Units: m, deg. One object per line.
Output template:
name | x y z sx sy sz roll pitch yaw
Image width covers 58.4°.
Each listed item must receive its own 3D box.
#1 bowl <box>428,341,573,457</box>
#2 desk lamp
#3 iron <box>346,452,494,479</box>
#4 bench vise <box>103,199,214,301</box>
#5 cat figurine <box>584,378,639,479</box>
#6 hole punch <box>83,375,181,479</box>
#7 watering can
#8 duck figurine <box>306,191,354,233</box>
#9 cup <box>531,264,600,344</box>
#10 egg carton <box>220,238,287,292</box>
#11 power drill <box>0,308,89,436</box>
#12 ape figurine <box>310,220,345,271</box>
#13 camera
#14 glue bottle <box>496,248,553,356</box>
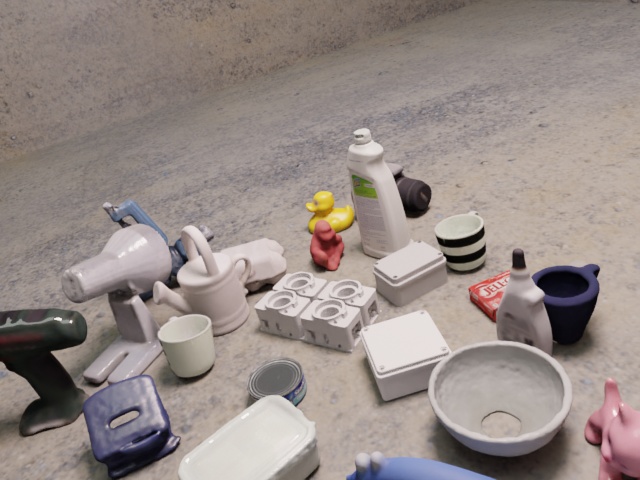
bowl | 0.219 0.203 0.697 0.167 0.075 0.167 -11 29 6
desk lamp | -0.336 0.104 0.977 0.117 0.214 0.203 1 33 26
iron | 0.112 0.266 0.567 0.257 0.142 0.119 6 35 32
bench vise | -0.331 -0.001 1.153 0.208 0.220 0.121 -32 34 -29
cat figurine | 0.325 0.204 0.604 0.067 0.118 0.128 -8 30 12
hole punch | -0.265 0.257 0.803 0.109 0.091 0.100 -23 30 -15
watering can | -0.203 0.068 1.001 0.100 0.194 0.173 8 36 35
duck figurine | 0.018 -0.066 1.247 0.104 0.086 0.077 -10 29 8
cup | 0.353 0.091 0.812 0.118 0.095 0.091 -28 32 -22
egg carton | -0.139 0.055 1.123 0.150 0.069 0.107 -16 29 -3
power drill | -0.457 0.195 0.877 0.229 0.209 0.075 -16 29 -3
ape figurine | 0.010 0.004 1.122 0.078 0.092 0.075 -29 32 -25
camera | 0.159 -0.105 1.236 0.143 0.101 0.136 -35 35 -32
glue bottle | 0.274 0.086 0.776 0.037 0.173 0.077 -31 33 -26
